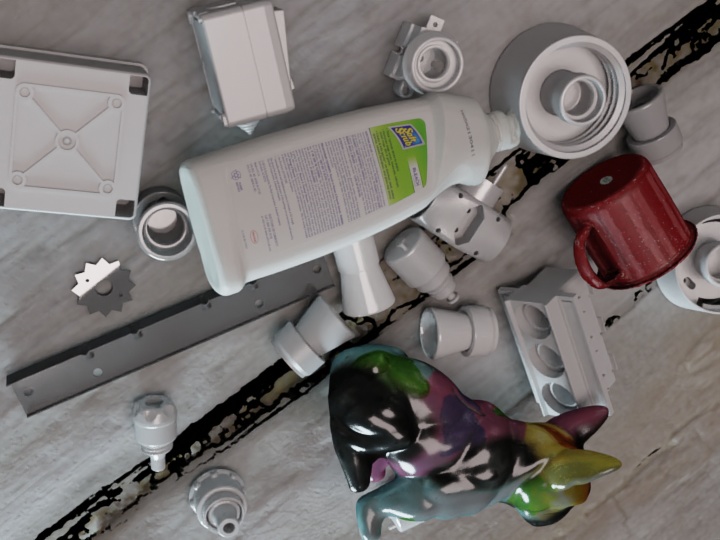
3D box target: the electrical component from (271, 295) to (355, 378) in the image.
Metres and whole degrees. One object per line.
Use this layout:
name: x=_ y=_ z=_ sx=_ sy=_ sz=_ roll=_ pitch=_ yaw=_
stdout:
electrical component: x=-0.039 y=0.055 z=0.876 sx=0.055 sy=0.045 sz=0.045 roll=-41 pitch=115 yaw=0

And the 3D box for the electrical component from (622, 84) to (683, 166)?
electrical component: x=0.243 y=-0.122 z=0.905 sx=0.045 sy=0.045 sz=0.055 roll=-33 pitch=115 yaw=-5

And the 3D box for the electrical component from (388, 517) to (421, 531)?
electrical component: x=0.056 y=0.202 z=0.959 sx=0.078 sy=0.040 sz=0.040 roll=-23 pitch=113 yaw=-9

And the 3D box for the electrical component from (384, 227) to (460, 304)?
electrical component: x=0.054 y=-0.001 z=0.889 sx=0.040 sy=0.040 sz=0.078 roll=-44 pitch=115 yaw=1

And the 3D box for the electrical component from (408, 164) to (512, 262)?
electrical component: x=0.091 y=-0.057 z=0.879 sx=0.077 sy=0.043 sz=0.079 roll=29 pitch=98 yaw=-24

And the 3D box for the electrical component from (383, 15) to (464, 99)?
electrical component: x=0.050 y=-0.161 z=0.824 sx=0.048 sy=0.055 sz=0.066 roll=18 pitch=102 yaw=-22

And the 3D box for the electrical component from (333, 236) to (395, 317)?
electrical component: x=0.000 y=0.000 z=0.872 sx=0.044 sy=0.044 sz=0.065 roll=-18 pitch=108 yaw=-11

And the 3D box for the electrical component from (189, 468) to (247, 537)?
electrical component: x=-0.114 y=0.198 z=0.891 sx=0.048 sy=0.062 sz=0.048 roll=-6 pitch=110 yaw=-16

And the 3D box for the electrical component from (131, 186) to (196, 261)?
electrical component: x=-0.147 y=-0.036 z=0.804 sx=0.045 sy=0.055 sz=0.045 roll=-5 pitch=109 yaw=-16

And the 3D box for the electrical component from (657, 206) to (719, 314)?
electrical component: x=0.318 y=-0.008 z=0.971 sx=0.099 sy=0.064 sz=0.099 roll=-1 pitch=99 yaw=-6

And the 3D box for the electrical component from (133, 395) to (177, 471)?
electrical component: x=-0.165 y=0.133 z=0.869 sx=0.035 sy=0.035 sz=0.061 roll=-6 pitch=113 yaw=-16

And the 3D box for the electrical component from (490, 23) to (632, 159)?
electrical component: x=0.166 y=-0.141 z=0.865 sx=0.108 sy=0.060 sz=0.108 roll=-6 pitch=110 yaw=-16

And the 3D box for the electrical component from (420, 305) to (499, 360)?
electrical component: x=0.084 y=0.052 z=0.914 sx=0.055 sy=0.045 sz=0.045 roll=-2 pitch=109 yaw=-18

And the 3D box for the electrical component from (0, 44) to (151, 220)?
electrical component: x=-0.209 y=-0.097 z=0.763 sx=0.109 sy=0.056 sz=0.108 roll=4 pitch=107 yaw=-19

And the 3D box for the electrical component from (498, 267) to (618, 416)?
electrical component: x=0.177 y=0.063 z=0.933 sx=0.063 sy=0.079 sz=0.121 roll=-39 pitch=119 yaw=-34

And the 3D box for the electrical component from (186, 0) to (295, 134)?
electrical component: x=-0.082 y=-0.148 z=0.783 sx=0.061 sy=0.061 sz=0.096 roll=-17 pitch=112 yaw=-12
